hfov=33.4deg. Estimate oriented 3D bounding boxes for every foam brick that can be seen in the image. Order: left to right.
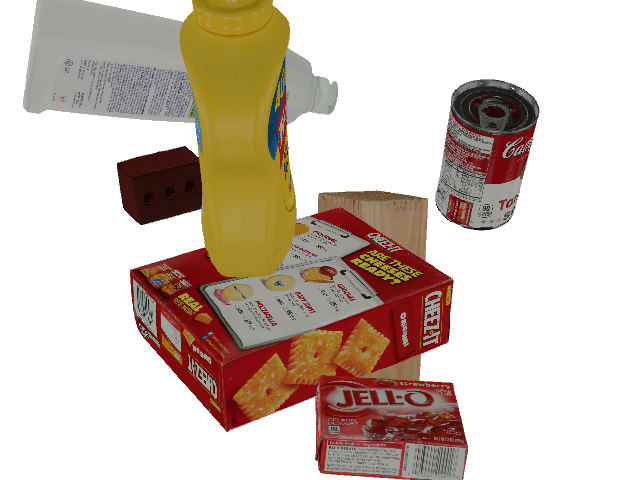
[{"bbox_3d":[-0.160,-0.056,1.081,0.078,0.053,0.051,-17,30,-21],"label":"foam brick"}]

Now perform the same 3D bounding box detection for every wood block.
[{"bbox_3d":[0.053,0.052,1.174,0.090,0.206,0.091,-4,11,-35],"label":"wood block"}]

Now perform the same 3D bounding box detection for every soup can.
[{"bbox_3d":[0.130,-0.066,0.847,0.068,0.102,0.068,2,43,-2],"label":"soup can"}]

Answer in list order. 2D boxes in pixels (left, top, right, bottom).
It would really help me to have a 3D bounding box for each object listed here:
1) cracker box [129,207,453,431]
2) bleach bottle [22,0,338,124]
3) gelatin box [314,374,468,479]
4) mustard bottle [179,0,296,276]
[{"bbox_3d":[-0.025,0.056,0.877,0.213,0.072,0.164,-17,32,-29],"label":"cracker box"},{"bbox_3d":[-0.111,-0.134,0.880,0.250,0.068,0.103,8,-31,-16],"label":"bleach bottle"},{"bbox_3d":[0.041,0.114,0.656,0.089,0.030,0.073,4,22,-2],"label":"gelatin box"},{"bbox_3d":[-0.044,-0.074,0.593,0.058,0.096,0.192,1,-43,2],"label":"mustard bottle"}]
